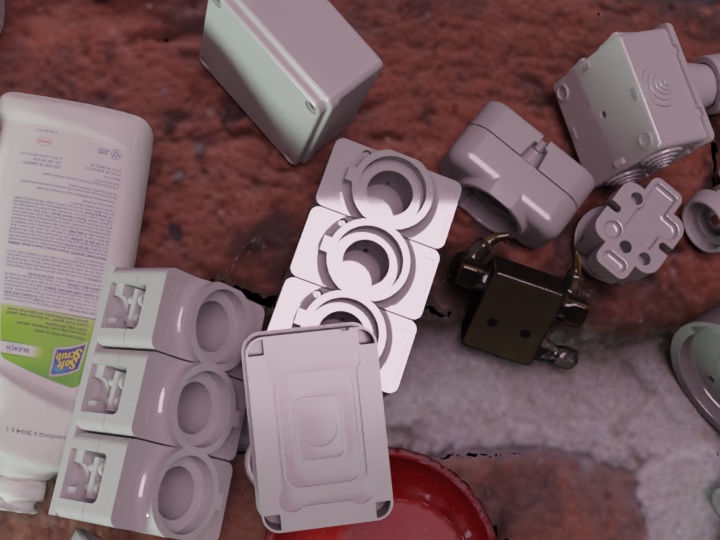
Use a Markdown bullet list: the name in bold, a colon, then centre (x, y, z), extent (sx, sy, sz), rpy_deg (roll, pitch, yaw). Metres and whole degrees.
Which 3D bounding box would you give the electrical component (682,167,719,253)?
- **electrical component**: centre (0.269, -0.042, 0.781), extent (0.055, 0.048, 0.066), rpy_deg (-25, 83, -23)

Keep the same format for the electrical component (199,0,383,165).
- **electrical component**: centre (-0.049, -0.138, 0.710), extent (0.056, 0.108, 0.108), rpy_deg (-41, 87, -19)

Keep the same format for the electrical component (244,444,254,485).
- **electrical component**: centre (-0.054, 0.122, 0.682), extent (0.040, 0.046, 0.040), rpy_deg (2, 77, -10)

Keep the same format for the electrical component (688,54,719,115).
- **electrical component**: centre (0.251, -0.136, 0.798), extent (0.055, 0.045, 0.045), rpy_deg (-10, 80, -13)

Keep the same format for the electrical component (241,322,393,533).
- **electrical component**: centre (-0.026, 0.090, 0.629), extent (0.078, 0.057, 0.113), rpy_deg (-6, 89, -7)

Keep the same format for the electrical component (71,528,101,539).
- **electrical component**: centre (-0.174, 0.195, 0.646), extent (0.044, 0.044, 0.065), rpy_deg (38, 78, 0)

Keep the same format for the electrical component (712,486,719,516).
- **electrical component**: centre (0.278, 0.156, 0.733), extent (0.047, 0.055, 0.055), rpy_deg (-37, 86, -20)

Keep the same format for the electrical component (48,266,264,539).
- **electrical component**: centre (-0.116, 0.082, 0.648), extent (0.089, 0.062, 0.150), rpy_deg (28, 67, -50)

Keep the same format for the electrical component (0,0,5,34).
- **electrical component**: centre (-0.284, -0.177, 0.698), extent (0.108, 0.060, 0.108), rpy_deg (2, 77, -10)

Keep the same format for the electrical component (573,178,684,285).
- **electrical component**: centre (0.184, -0.023, 0.754), extent (0.058, 0.057, 0.078), rpy_deg (40, 73, 0)

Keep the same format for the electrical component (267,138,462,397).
- **electrical component**: centre (0.000, 0.000, 0.711), extent (0.089, 0.061, 0.150), rpy_deg (20, 75, -6)

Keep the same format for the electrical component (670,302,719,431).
- **electrical component**: centre (0.273, 0.064, 0.727), extent (0.060, 0.108, 0.108), rpy_deg (-35, 86, -22)

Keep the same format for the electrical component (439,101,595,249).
- **electrical component**: centre (0.106, -0.062, 0.750), extent (0.095, 0.053, 0.059), rpy_deg (39, 74, 0)

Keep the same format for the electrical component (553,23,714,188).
- **electrical component**: centre (0.188, -0.112, 0.754), extent (0.048, 0.100, 0.099), rpy_deg (-13, 80, -26)
